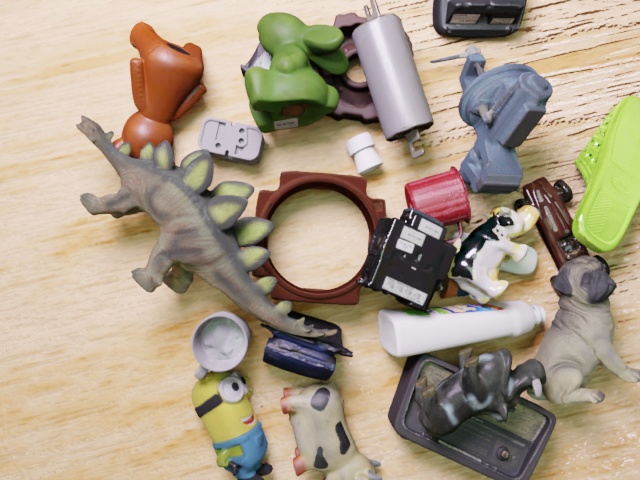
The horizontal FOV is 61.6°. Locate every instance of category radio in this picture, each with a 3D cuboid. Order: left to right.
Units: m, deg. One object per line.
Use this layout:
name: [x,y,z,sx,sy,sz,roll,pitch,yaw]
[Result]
radio: [0.227,0.275,0.833,0.230,0.073,0.131,25,86,1]

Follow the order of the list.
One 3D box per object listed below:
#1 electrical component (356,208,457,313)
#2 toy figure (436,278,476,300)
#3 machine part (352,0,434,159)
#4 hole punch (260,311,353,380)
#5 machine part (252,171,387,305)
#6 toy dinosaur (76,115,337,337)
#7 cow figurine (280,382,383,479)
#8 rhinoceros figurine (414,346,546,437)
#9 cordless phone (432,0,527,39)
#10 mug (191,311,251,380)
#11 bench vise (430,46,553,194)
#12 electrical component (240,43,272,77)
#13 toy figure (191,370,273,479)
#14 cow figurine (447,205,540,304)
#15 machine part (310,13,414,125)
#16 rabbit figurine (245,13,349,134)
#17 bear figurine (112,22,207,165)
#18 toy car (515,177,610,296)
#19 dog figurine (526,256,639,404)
electrical component: [0.129,0.025,0.778,0.115,0.058,0.134,26,84,-19]
toy figure: [0.184,0.059,0.851,0.154,0.058,0.064,11,93,-6]
machine part: [0.108,-0.237,0.797,0.079,0.079,0.243,-19,90,-2]
hole punch: [-0.029,0.170,0.816,0.142,0.116,0.092,20,95,0]
machine part: [-0.002,-0.003,0.835,0.201,0.087,0.201,5,89,-2]
toy dinosaur: [-0.177,-0.009,0.768,0.198,0.105,0.471,-41,89,12]
cow figurine: [0.019,0.314,0.825,0.127,0.085,0.194,-14,87,4]
rhinoceros figurine: [0.228,0.214,0.764,0.190,0.073,0.112,-25,87,-2]
cordless phone: [0.257,-0.426,0.873,0.147,0.088,0.184,1,76,0]
mug: [-0.148,0.157,0.813,0.081,0.107,0.109,27,92,1]
bench vise: [0.258,-0.194,0.824,0.129,0.223,0.241,-6,58,-6]
electrical component: [-0.066,-0.295,0.864,0.075,0.048,0.119,36,87,-1]
toy figure: [-0.135,0.286,0.822,0.089,0.082,0.180,-18,90,-4]
cow figurine: [0.259,0.004,0.815,0.098,0.068,0.167,33,75,1]
machine part: [0.062,-0.271,0.863,0.179,0.056,0.179,0,89,0]
rabbit figurine: [-0.040,-0.264,0.785,0.159,0.121,0.170,-11,76,6]
bear figurine: [-0.254,-0.212,0.838,0.120,0.132,0.195,10,121,-34]
toy car: [0.389,-0.004,0.861,0.089,0.053,0.202,-24,90,1]
dog figurine: [0.370,0.134,0.810,0.172,0.121,0.190,-25,94,-8]
